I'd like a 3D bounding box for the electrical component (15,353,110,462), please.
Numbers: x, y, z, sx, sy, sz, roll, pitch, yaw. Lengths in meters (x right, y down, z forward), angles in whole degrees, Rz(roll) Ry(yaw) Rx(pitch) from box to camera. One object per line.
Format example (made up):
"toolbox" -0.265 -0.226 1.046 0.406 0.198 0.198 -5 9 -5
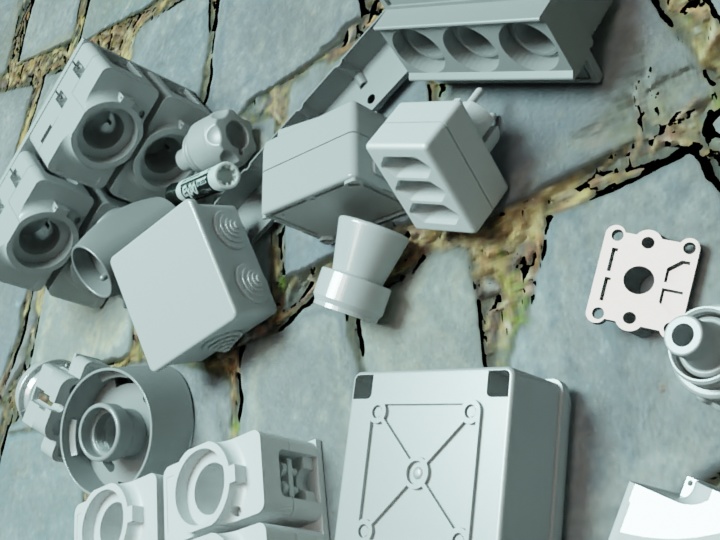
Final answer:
"electrical component" -0.226 0.100 0.821 0.057 0.058 0.078 17 87 44

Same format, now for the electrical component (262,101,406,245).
"electrical component" -0.008 -0.064 0.665 0.096 0.062 0.061 -19 62 39

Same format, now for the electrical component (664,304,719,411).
"electrical component" 0.154 0.035 0.466 0.048 0.062 0.048 -18 62 39

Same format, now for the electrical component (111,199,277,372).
"electrical component" -0.113 0.011 0.733 0.100 0.048 0.099 -33 73 31

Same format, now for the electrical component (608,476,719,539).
"electrical component" 0.186 0.132 0.366 0.186 0.105 0.060 19 88 47

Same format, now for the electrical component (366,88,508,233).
"electrical component" 0.054 -0.071 0.611 0.047 0.065 0.076 7 51 46

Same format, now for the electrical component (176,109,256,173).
"electrical component" -0.110 -0.090 0.790 0.062 0.043 0.043 -18 62 40

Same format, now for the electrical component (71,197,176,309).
"electrical component" -0.170 -0.004 0.801 0.044 0.077 0.079 32 139 24

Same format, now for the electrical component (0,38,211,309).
"electrical component" -0.206 -0.067 0.830 0.186 0.105 0.060 -56 45 13

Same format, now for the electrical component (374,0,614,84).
"electrical component" 0.076 -0.145 0.611 0.121 0.078 0.063 10 60 46

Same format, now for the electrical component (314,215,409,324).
"electrical component" 0.000 0.000 0.645 0.045 0.045 0.055 17 87 47

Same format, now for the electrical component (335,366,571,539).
"electrical component" 0.046 0.107 0.549 0.109 0.056 0.108 -7 69 43

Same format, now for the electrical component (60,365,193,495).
"electrical component" -0.164 0.115 0.766 0.099 0.064 0.099 -6 79 32

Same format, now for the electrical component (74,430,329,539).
"electrical component" -0.107 0.178 0.670 0.186 0.060 0.105 -27 57 35
